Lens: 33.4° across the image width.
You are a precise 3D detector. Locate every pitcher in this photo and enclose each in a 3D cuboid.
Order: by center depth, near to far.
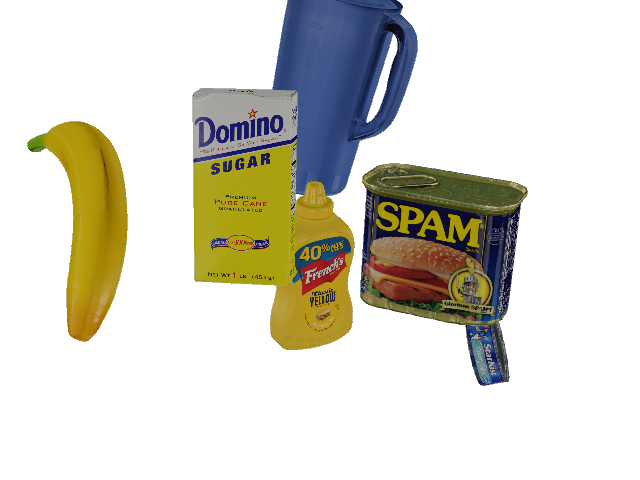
[{"bbox_3d":[0.012,-0.175,1.248,0.145,0.243,0.149,8,23,-12],"label":"pitcher"}]

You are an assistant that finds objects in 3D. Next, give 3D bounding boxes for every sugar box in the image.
[{"bbox_3d":[-0.069,-0.049,0.979,0.093,0.176,0.048,2,16,7],"label":"sugar box"}]

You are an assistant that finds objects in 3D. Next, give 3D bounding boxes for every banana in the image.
[{"bbox_3d":[-0.162,-0.022,0.740,0.037,0.198,0.070,18,-54,-38],"label":"banana"}]

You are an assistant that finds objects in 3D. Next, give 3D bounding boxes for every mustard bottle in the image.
[{"bbox_3d":[-0.008,0.025,1.190,0.096,0.192,0.058,-12,29,-26],"label":"mustard bottle"}]

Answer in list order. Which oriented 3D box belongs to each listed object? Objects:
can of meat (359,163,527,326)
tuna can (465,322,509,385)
[{"bbox_3d":[0.076,0.003,0.687,0.102,0.084,0.057,11,23,21],"label":"can of meat"},{"bbox_3d":[0.197,0.128,1.261,0.034,0.086,0.086,-12,-3,14],"label":"tuna can"}]
